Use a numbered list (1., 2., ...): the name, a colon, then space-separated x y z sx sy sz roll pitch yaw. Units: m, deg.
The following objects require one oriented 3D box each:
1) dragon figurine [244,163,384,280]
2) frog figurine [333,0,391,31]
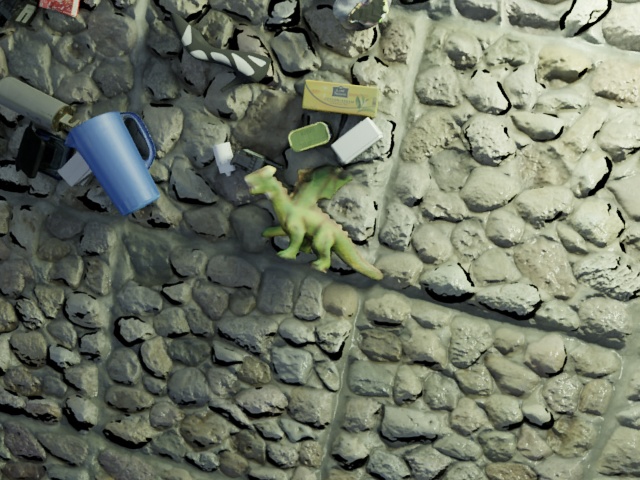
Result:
1. dragon figurine: 0.004 -0.063 1.246 0.409 0.124 0.240 17 102 -14
2. frog figurine: 0.080 -0.554 1.157 0.135 0.122 0.162 -48 57 22
